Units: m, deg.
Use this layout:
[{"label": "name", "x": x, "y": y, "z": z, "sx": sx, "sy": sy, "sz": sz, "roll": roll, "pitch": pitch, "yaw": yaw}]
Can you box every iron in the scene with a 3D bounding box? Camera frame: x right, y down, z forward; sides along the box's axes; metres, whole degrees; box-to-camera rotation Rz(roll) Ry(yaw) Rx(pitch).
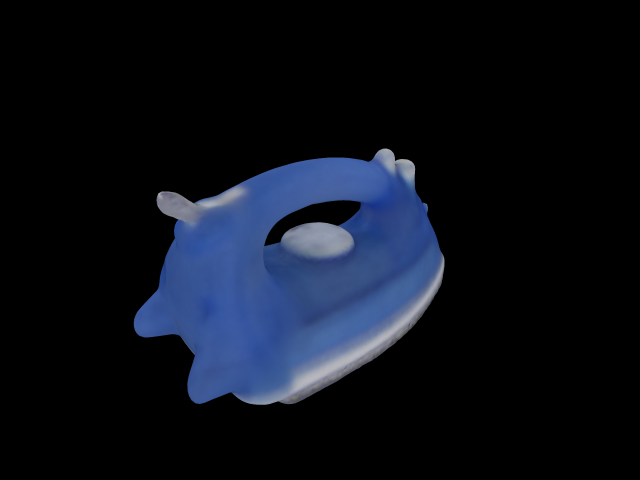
[{"label": "iron", "x": 0.004, "y": 0.001, "z": 0.400, "sx": 0.259, "sy": 0.141, "sz": 0.118, "roll": -22, "pitch": 36, "yaw": -33}]
